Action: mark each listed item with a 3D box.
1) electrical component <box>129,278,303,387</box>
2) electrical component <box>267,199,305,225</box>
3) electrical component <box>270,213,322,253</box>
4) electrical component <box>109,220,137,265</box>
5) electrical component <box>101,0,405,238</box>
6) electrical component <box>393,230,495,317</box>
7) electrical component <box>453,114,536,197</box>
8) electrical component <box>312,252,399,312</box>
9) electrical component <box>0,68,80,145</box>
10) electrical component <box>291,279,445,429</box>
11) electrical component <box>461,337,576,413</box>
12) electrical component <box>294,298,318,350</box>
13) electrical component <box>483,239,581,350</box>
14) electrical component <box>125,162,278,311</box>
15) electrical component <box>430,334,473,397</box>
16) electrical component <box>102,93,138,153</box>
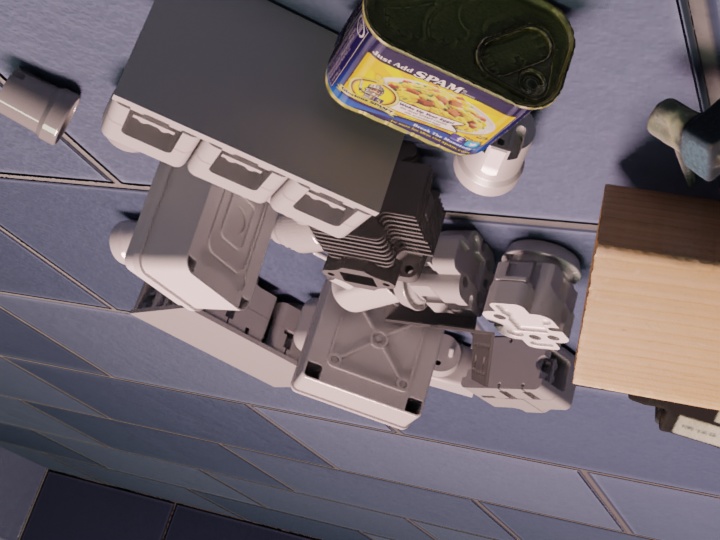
[{"bbox_3d":[-0.114,0.052,1.056,0.186,0.060,0.105,32,156,-34],"label":"electrical component"},{"bbox_3d":[-0.044,-0.059,0.733,0.043,0.043,0.081,0,154,40],"label":"electrical component"},{"bbox_3d":[-0.043,-0.032,0.806,0.078,0.040,0.040,-5,150,47],"label":"electrical component"},{"bbox_3d":[-0.192,-0.026,0.952,0.046,0.040,0.040,-5,150,35],"label":"electrical component"},{"bbox_3d":[-0.054,-0.090,0.593,0.150,0.089,0.062,23,159,-14],"label":"electrical component"},{"bbox_3d":[0.060,0.002,0.785,0.057,0.058,0.078,2,155,31],"label":"electrical component"},{"bbox_3d":[0.077,-0.070,0.611,0.040,0.040,0.046,18,153,0],"label":"electrical component"},{"bbox_3d":[0.000,0.000,0.849,0.079,0.043,0.077,27,158,-24],"label":"electrical component"},{"bbox_3d":[-0.225,-0.115,0.748,0.046,0.040,0.040,28,158,-11],"label":"electrical component"},{"bbox_3d":[0.010,0.066,0.921,0.109,0.108,0.056,20,157,-7],"label":"electrical component"},{"bbox_3d":[0.146,0.094,0.960,0.089,0.050,0.056,-5,150,47],"label":"electrical component"},{"bbox_3d":[-0.015,0.066,1.020,0.059,0.053,0.095,0,153,40],"label":"electrical component"},{"bbox_3d":[0.124,0.015,0.763,0.058,0.057,0.078,3,155,35],"label":"electrical component"},{"bbox_3d":[-0.107,-0.034,0.750,0.057,0.113,0.078,1,154,31],"label":"electrical component"},{"bbox_3d":[0.075,0.083,1.003,0.077,0.043,0.079,15,159,8],"label":"electrical component"},{"bbox_3d":[-0.143,-0.105,0.701,0.040,0.040,0.078,24,159,-16],"label":"electrical component"}]
